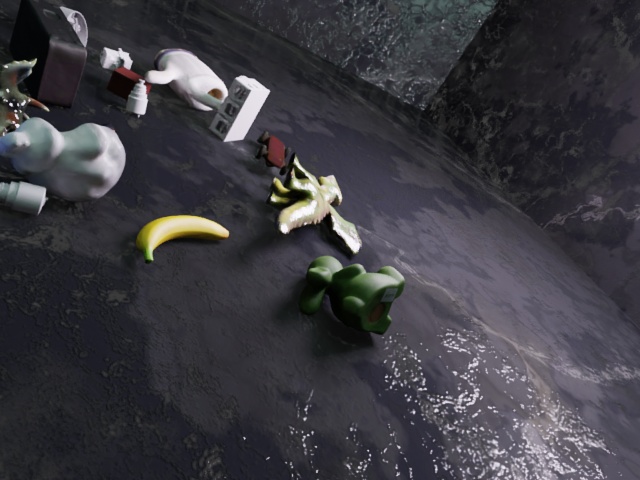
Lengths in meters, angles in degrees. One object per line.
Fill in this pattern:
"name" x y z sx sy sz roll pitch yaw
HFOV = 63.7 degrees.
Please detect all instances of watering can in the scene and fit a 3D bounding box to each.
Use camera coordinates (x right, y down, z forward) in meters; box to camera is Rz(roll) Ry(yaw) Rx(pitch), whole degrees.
"watering can" -0.346 -0.411 1.311 0.227 0.103 0.347 45 18 24

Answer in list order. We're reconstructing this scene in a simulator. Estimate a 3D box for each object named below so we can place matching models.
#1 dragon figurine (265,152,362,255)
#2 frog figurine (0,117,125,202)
"dragon figurine" 0.003 -0.056 1.116 0.241 0.120 0.419 33 25 -18
"frog figurine" -0.367 -0.118 0.742 0.137 0.123 0.159 -25 -4 10
